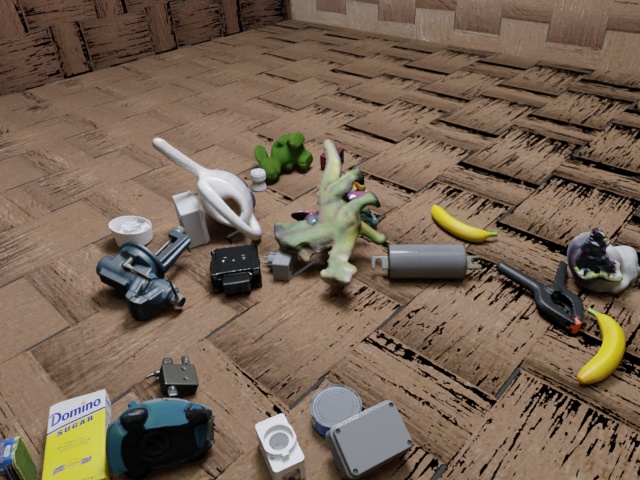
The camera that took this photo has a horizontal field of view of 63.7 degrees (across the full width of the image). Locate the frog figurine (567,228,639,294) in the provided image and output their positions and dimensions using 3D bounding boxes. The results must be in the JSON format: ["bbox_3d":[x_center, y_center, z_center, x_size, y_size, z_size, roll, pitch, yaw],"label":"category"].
[{"bbox_3d":[0.614,0.049,1.116,0.159,0.140,0.121,11,-50,-47],"label":"frog figurine"}]

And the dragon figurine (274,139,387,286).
[{"bbox_3d":[0.004,-0.060,1.199,0.243,0.419,0.119,-24,-37,-8],"label":"dragon figurine"}]

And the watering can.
[{"bbox_3d":[-0.269,-0.137,1.310,0.103,0.345,0.227,-42,12,7],"label":"watering can"}]
